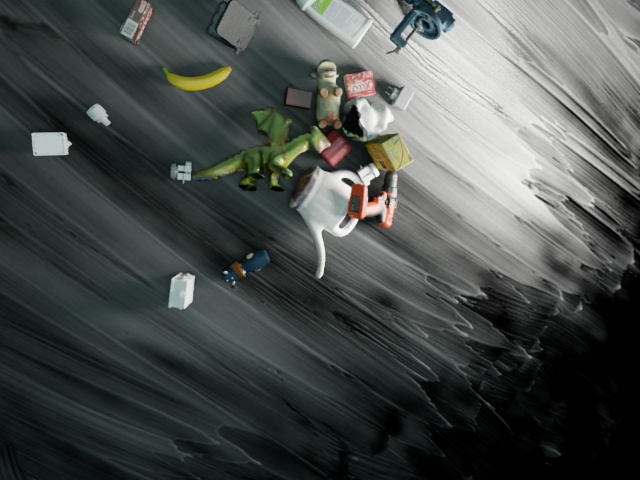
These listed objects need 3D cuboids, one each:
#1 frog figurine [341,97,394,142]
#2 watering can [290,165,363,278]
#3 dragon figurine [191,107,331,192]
[{"bbox_3d":[0.143,-0.377,1.585,0.162,0.121,0.137,-36,97,-41],"label":"frog figurine"},{"bbox_3d":[0.005,-0.079,1.562,0.223,0.103,0.352,32,73,-15],"label":"watering can"},{"bbox_3d":[-0.175,-0.276,1.526,0.410,0.120,0.246,5,74,8],"label":"dragon figurine"}]
